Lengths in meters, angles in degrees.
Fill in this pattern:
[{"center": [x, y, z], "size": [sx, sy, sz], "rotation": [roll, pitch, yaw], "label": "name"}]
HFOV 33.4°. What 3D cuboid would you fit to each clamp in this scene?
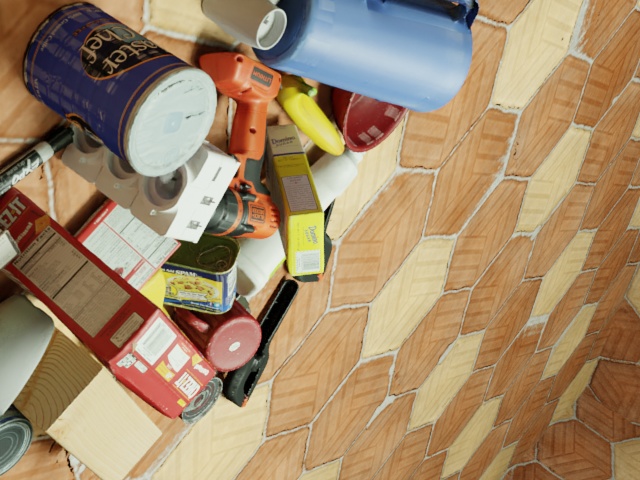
[{"center": [-0.103, 0.167, 1.510], "size": [0.164, 0.036, 0.210], "rotation": [-37, 154, -53], "label": "clamp"}, {"center": [-0.010, 0.002, 1.491], "size": [0.120, 0.039, 0.171], "rotation": [-46, 159, -10], "label": "clamp"}]

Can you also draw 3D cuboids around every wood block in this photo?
[{"center": [-0.269, 0.194, 1.214], "size": [0.090, 0.090, 0.206], "rotation": [-48, 152, -16], "label": "wood block"}]

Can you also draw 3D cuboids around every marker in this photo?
[{"center": [-0.275, -0.067, 0.983], "size": [0.121, 0.020, 0.020], "rotation": [-42, 151, -26], "label": "marker"}]

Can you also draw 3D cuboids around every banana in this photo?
[{"center": [-0.017, -0.153, 1.268], "size": [0.037, 0.070, 0.197], "rotation": [-41, 161, 0], "label": "banana"}]

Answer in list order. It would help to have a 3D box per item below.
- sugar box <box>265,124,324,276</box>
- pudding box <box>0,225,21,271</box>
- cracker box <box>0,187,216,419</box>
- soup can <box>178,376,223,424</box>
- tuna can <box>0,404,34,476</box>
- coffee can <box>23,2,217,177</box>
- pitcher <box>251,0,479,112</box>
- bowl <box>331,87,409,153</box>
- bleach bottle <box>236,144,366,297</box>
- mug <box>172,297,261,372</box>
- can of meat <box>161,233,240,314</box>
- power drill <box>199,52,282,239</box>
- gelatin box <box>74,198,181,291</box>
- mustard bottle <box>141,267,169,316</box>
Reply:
[{"center": [-0.031, -0.050, 1.246], "size": [0.048, 0.176, 0.093], "rotation": [-5, 132, -7], "label": "sugar box"}, {"center": [-0.328, 0.016, 0.907], "size": [0.113, 0.090, 0.039], "rotation": [-45, 151, -21], "label": "pudding box"}, {"center": [-0.214, 0.063, 1.013], "size": [0.072, 0.214, 0.164], "rotation": [-48, 153, -12], "label": "cracker box"}, {"center": [-0.180, 0.171, 1.322], "size": [0.068, 0.102, 0.068], "rotation": [-40, 150, -29], "label": "soup can"}, {"center": [-0.355, 0.219, 1.159], "size": [0.086, 0.034, 0.086], "rotation": [-39, 149, -30], "label": "tuna can"}, {"center": [-0.175, -0.133, 0.936], "size": [0.102, 0.140, 0.103], "rotation": [-40, 150, -29], "label": "coffee can"}, {"center": [0.050, -0.229, 1.167], "size": [0.242, 0.145, 0.149], "rotation": [5, 102, -42], "label": "pitcher"}, {"center": [0.064, -0.195, 1.369], "size": [0.161, 0.055, 0.162], "rotation": [-40, 150, -30], "label": "bowl"}, {"center": [-0.027, -0.039, 1.367], "size": [0.250, 0.068, 0.103], "rotation": [-48, -179, -20], "label": "bleach bottle"}, {"center": [-0.133, 0.107, 1.332], "size": [0.093, 0.082, 0.117], "rotation": [-53, 135, 2], "label": "mug"}, {"center": [-0.145, 0.036, 1.230], "size": [0.084, 0.102, 0.057], "rotation": [96, 8, -48], "label": "can of meat"}, {"center": [-0.096, -0.097, 1.117], "size": [0.184, 0.057, 0.187], "rotation": [13, 81, -66], "label": "power drill"}, {"center": [-0.203, 0.002, 1.118], "size": [0.089, 0.030, 0.073], "rotation": [45, 77, -20], "label": "gelatin box"}, {"center": [-0.218, 0.100, 1.222], "size": [0.096, 0.058, 0.192], "rotation": [-24, 144, -19], "label": "mustard bottle"}]
